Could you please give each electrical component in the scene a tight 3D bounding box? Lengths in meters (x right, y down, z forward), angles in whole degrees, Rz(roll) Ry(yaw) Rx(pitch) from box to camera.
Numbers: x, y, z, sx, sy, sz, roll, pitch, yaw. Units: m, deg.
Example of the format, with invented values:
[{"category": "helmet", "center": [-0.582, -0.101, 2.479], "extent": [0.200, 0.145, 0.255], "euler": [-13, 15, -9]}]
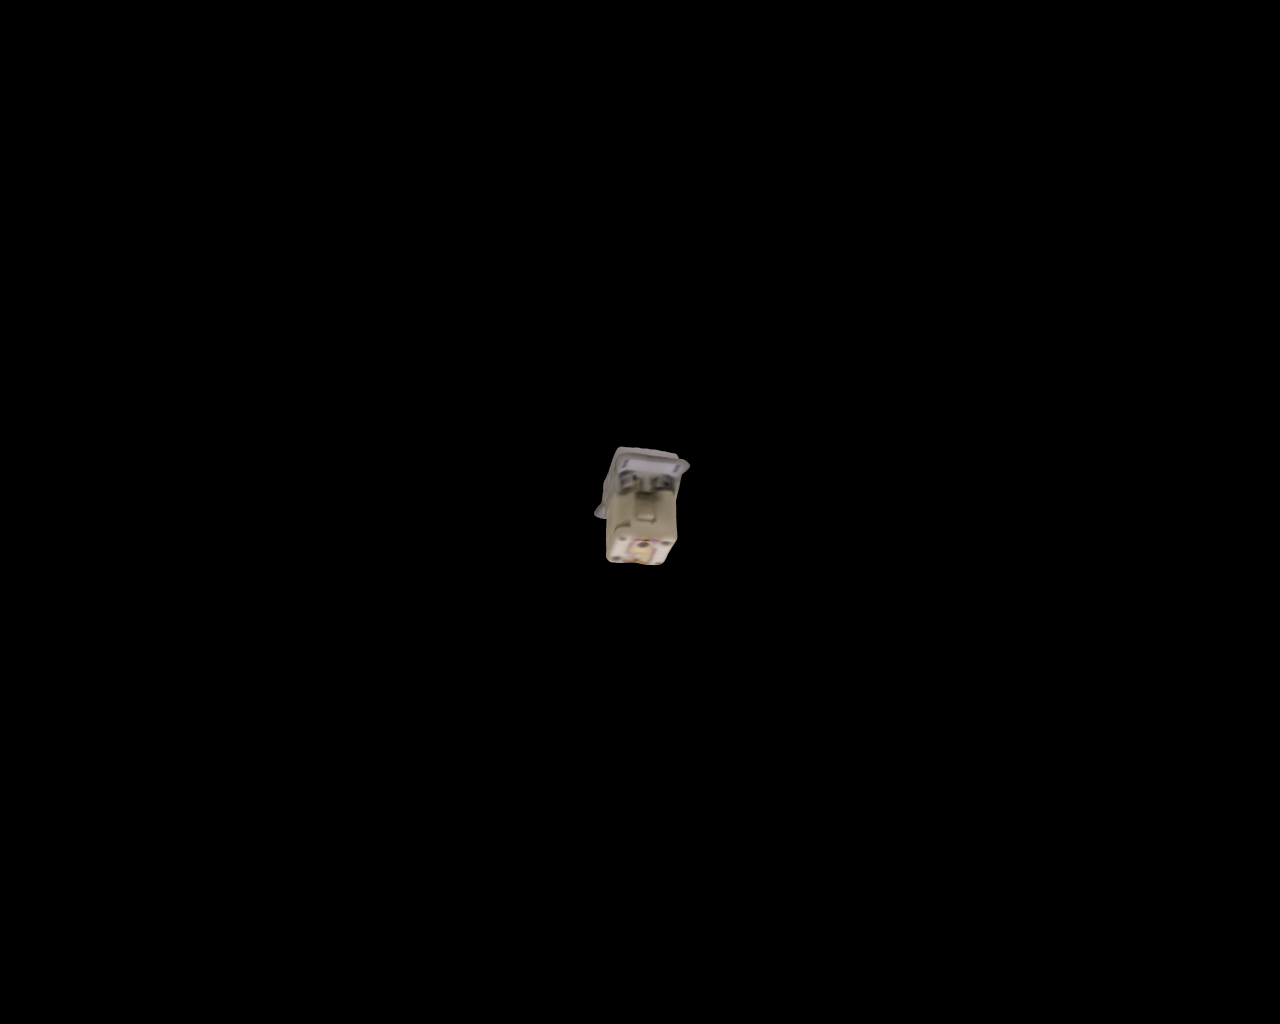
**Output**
[{"category": "electrical component", "center": [0.001, -0.003, 0.650], "extent": [0.042, 0.064, 0.081], "euler": [5, -28, -10]}]
